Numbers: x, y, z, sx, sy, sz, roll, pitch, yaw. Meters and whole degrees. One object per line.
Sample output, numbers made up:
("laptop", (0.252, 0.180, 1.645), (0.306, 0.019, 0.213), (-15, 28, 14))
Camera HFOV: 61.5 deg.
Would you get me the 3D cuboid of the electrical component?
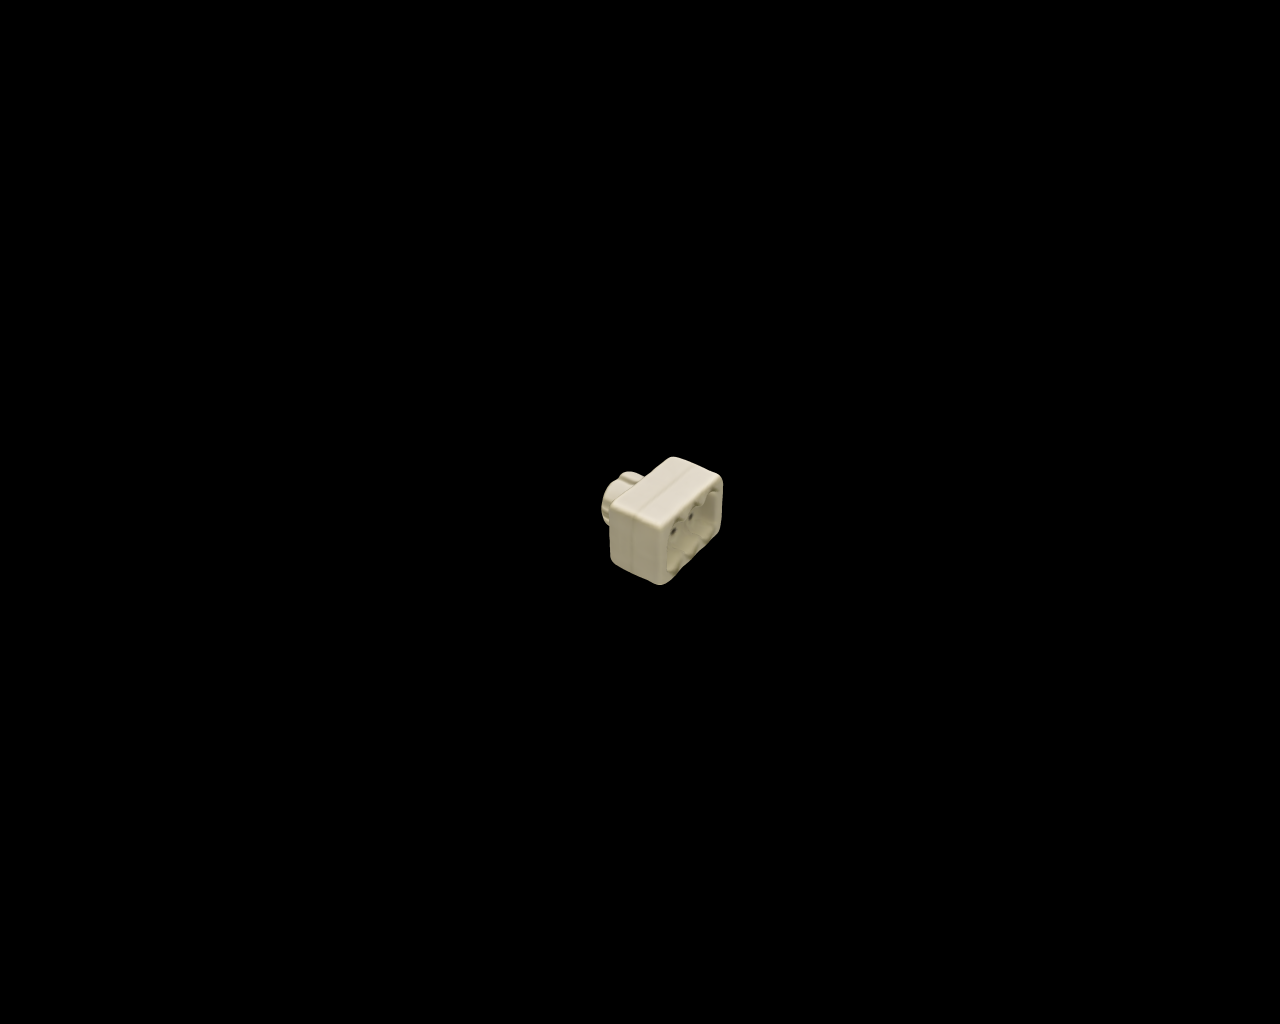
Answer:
("electrical component", (0.001, -0.003, 0.650), (0.077, 0.047, 0.066), (25, 45, 28))
